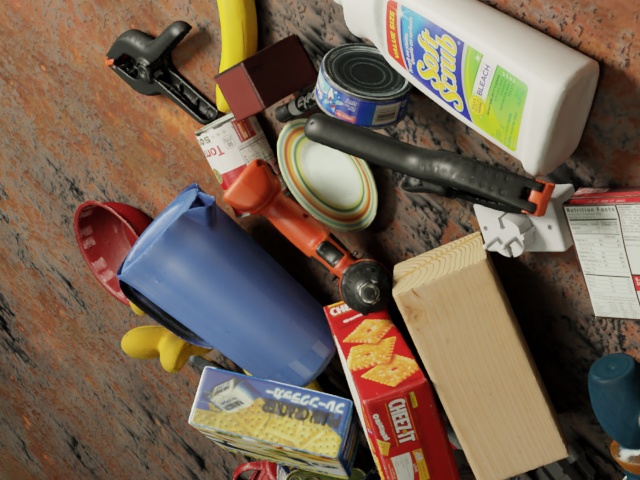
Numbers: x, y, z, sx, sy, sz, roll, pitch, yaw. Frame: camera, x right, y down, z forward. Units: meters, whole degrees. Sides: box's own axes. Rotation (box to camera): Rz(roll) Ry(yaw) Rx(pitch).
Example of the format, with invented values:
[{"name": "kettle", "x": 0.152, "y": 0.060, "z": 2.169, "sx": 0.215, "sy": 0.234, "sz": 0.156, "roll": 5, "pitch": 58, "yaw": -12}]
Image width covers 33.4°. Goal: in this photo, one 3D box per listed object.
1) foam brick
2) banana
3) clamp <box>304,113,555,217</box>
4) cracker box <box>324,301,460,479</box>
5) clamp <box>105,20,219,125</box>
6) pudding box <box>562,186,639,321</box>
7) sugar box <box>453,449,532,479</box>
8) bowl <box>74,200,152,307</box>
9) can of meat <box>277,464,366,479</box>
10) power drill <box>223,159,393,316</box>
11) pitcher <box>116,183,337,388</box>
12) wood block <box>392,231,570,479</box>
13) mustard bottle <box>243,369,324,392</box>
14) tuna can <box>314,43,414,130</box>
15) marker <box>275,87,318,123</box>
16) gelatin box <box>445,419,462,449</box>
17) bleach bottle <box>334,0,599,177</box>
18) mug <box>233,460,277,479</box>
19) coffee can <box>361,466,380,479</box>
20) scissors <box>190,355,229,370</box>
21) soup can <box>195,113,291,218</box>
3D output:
[{"name": "foam brick", "x": -0.052, "y": -0.159, "z": 1.042, "sx": 0.078, "sy": 0.053, "sz": 0.051, "roll": -34, "pitch": 11, "yaw": -35}, {"name": "banana", "x": -0.089, "y": -0.210, "z": 1.081, "sx": 0.037, "sy": 0.198, "sz": 0.070, "roll": -20, "pitch": 38, "yaw": -23}, {"name": "clamp", "x": 0.108, "y": -0.054, "z": 0.907, "sx": 0.210, "sy": 0.036, "sz": 0.164, "roll": 19, "pitch": -2, "yaw": 35}, {"name": "cracker box", "x": 0.074, "y": 0.168, "z": 1.078, "sx": 0.072, "sy": 0.164, "sz": 0.214, "roll": -18, "pitch": 22, "yaw": -2}, {"name": "clamp", "x": -0.183, "y": -0.201, "z": 1.184, "sx": 0.172, "sy": 0.120, "sz": 0.039, "roll": 24, "pitch": 43, "yaw": 34}, {"name": "pudding box", "x": 0.256, "y": 0.011, "z": 0.870, "sx": 0.039, "sy": 0.113, "sz": 0.090, "roll": -32, "pitch": 21, "yaw": -36}, {"name": "sugar box", "x": 0.206, "y": 0.289, "z": 1.094, "sx": 0.176, "sy": 0.048, "sz": 0.093, "roll": 46, "pitch": -26, "yaw": -18}, {"name": "bowl", "x": -0.252, "y": 0.009, "z": 1.411, "sx": 0.162, "sy": 0.162, "sz": 0.055, "roll": 0, "pitch": 28, "yaw": 48}, {"name": "can of meat", "x": 0.000, "y": 0.295, "z": 1.300, "sx": 0.102, "sy": 0.057, "sz": 0.084, "roll": -1, "pitch": 4, "yaw": -10}, {"name": "power drill", "x": -0.007, "y": 0.001, "z": 1.037, "sx": 0.187, "sy": 0.057, "sz": 0.184, "roll": 42, "pitch": 0, "yaw": 0}, {"name": "pitcher", "x": -0.101, "y": 0.066, "z": 1.187, "sx": 0.242, "sy": 0.145, "sz": 0.149, "roll": 42, "pitch": -8, "yaw": -14}, {"name": "wood block", "x": 0.149, "y": 0.111, "z": 0.995, "sx": 0.091, "sy": 0.206, "sz": 0.090, "roll": -23, "pitch": 14, "yaw": 11}, {"name": "mustard bottle", "x": -0.040, "y": 0.180, "z": 1.308, "sx": 0.058, "sy": 0.191, "sz": 0.096, "roll": -35, "pitch": 5, "yaw": -36}, {"name": "tuna can", "x": 0.040, "y": -0.138, "z": 0.950, "sx": 0.086, "sy": 0.034, "sz": 0.086, "roll": 7, "pitch": 44, "yaw": -7}, {"name": "marker", "x": -0.008, "y": -0.140, "z": 1.056, "sx": 0.020, "sy": 0.020, "sz": 0.121, "roll": 0, "pitch": -11, "yaw": -36}, {"name": "gelatin box", "x": 0.171, "y": 0.200, "z": 1.116, "sx": 0.073, "sy": 0.089, "sz": 0.030, "roll": 40, "pitch": 52, "yaw": 20}, {"name": "bleach bottle", "x": 0.105, "y": -0.156, "z": 0.886, "sx": 0.251, "sy": 0.103, "sz": 0.068, "roll": 35, "pitch": 51, "yaw": 28}, {"name": "mug", "x": -0.054, "y": 0.312, "z": 1.392, "sx": 0.117, "sy": 0.093, "sz": 0.082, "roll": 14, "pitch": -45, "yaw": -10}, {"name": "coffee can", "x": 0.078, "y": 0.313, "z": 1.215, "sx": 0.103, "sy": 0.103, "sz": 0.140, "roll": 0, "pitch": 28, "yaw": 48}, {"name": "scissors", "x": -0.102, "y": 0.179, "z": 1.343, "sx": 0.096, "sy": 0.016, "sz": 0.202, "roll": 29, "pitch": -6, "yaw": -31}, {"name": "soup can", "x": -0.082, "y": -0.084, "z": 1.142, "sx": 0.068, "sy": 0.102, "sz": 0.068, "roll": -25, "pitch": 12, "yaw": 5}]
